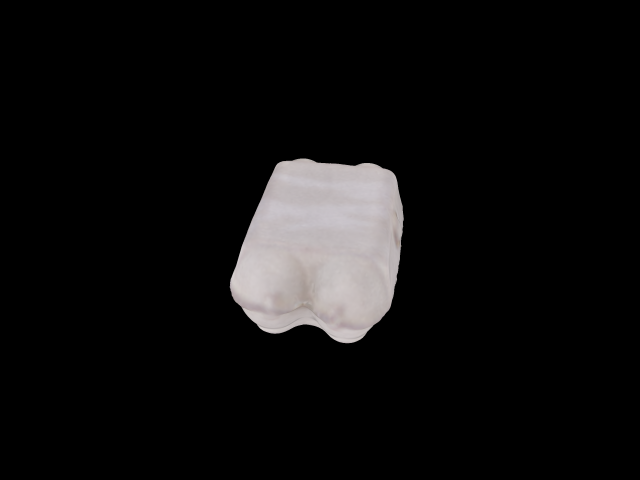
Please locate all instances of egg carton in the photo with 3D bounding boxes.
[{"bbox_3d":[0.004,0.001,0.400,0.107,0.069,0.150,5,40,6],"label":"egg carton"}]
